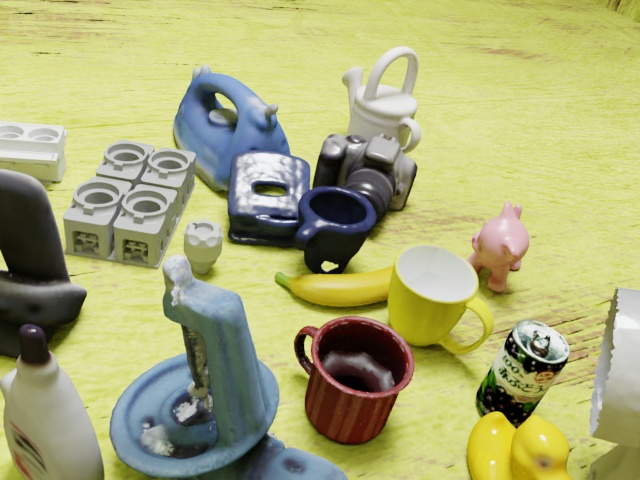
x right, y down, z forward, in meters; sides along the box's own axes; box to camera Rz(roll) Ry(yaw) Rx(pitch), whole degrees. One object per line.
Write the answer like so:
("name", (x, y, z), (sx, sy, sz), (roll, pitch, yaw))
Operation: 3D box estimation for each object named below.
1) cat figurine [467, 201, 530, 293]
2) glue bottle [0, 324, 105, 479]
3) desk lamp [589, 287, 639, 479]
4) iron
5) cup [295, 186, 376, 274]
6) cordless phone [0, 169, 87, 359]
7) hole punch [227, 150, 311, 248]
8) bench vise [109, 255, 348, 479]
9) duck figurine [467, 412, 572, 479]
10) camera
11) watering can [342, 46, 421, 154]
("cat figurine", (0.231, 0.000, 0.722), (0.067, 0.118, 0.128), (26, 39, 18))
("glue bottle", (-0.190, 0.119, 0.396), (0.078, 0.173, 0.037), (27, 39, 19))
("desk lamp", (0.293, 0.157, 0.456), (0.203, 0.213, 0.118), (23, 38, 14))
("iron", (-0.139, -0.177, 0.824), (0.119, 0.141, 0.257), (-22, 49, -37))
("cup", (0.006, 0.002, 0.672), (0.091, 0.095, 0.118), (30, 40, 21))
("cordless phone", (-0.291, 0.006, 0.503), (0.147, 0.185, 0.094), (10, 37, -3))
("hole punch", (-0.062, -0.053, 0.726), (0.109, 0.091, 0.101), (4, 38, -11))
("bench vise", (-0.051, 0.117, 0.402), (0.207, 0.220, 0.121), (15, 37, 4))
("duck figurine", (0.177, 0.185, 0.491), (0.078, 0.086, 0.104), (-5, 40, -22))
("camera", (0.057, -0.087, 0.798), (0.143, 0.101, 0.137), (18, 37, 7))
("watering can", (0.093, -0.207, 0.888), (0.172, 0.194, 0.101), (28, 40, 20))
